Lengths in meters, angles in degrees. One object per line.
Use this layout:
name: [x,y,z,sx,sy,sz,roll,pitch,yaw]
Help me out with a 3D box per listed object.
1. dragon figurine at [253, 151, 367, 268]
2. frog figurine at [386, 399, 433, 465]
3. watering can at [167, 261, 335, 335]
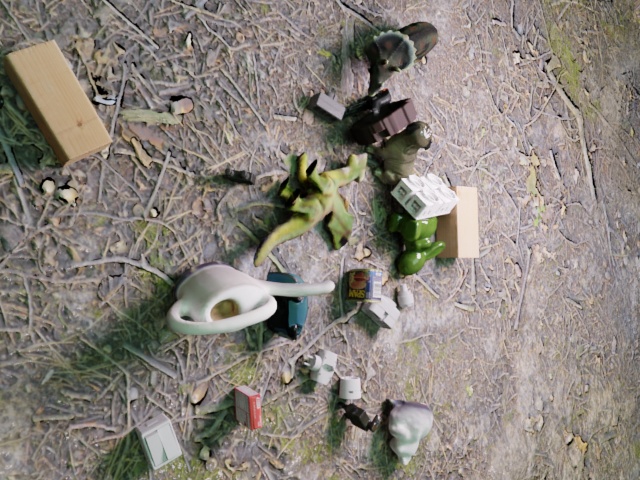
dragon figurine: [0.004,-0.064,1.270,0.239,0.122,0.416,39,69,-33]
frog figurine: [0.234,0.510,1.360,0.136,0.122,0.162,29,60,-47]
watering can: [-0.160,0.114,1.083,0.350,0.226,0.102,-14,114,-33]
